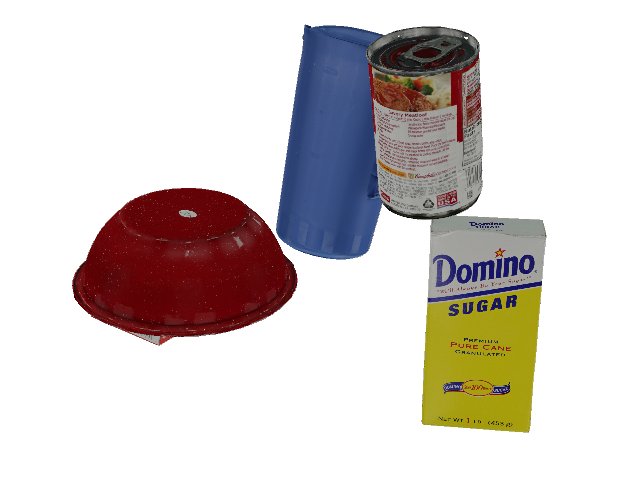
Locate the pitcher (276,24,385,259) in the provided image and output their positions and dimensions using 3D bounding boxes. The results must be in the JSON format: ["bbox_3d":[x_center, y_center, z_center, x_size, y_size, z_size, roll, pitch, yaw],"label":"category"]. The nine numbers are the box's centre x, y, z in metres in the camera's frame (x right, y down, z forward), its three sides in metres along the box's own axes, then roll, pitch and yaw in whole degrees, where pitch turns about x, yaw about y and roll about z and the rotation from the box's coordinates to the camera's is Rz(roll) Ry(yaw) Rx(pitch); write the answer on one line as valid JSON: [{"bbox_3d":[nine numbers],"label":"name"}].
[{"bbox_3d":[0.033,-0.104,1.154,0.145,0.243,0.149,10,17,-7],"label":"pitcher"}]

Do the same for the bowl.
[{"bbox_3d":[-0.096,0.005,0.761,0.162,0.055,0.162,2,26,-1],"label":"bowl"}]

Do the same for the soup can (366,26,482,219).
[{"bbox_3d":[0.066,-0.073,0.664,0.068,0.102,0.068,-5,33,3],"label":"soup can"}]

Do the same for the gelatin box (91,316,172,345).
[{"bbox_3d":[-0.162,0.060,1.011,0.089,0.030,0.073,19,28,28],"label":"gelatin box"}]

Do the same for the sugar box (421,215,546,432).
[{"bbox_3d":[0.133,0.069,0.883,0.093,0.176,0.048,2,21,7],"label":"sugar box"}]
